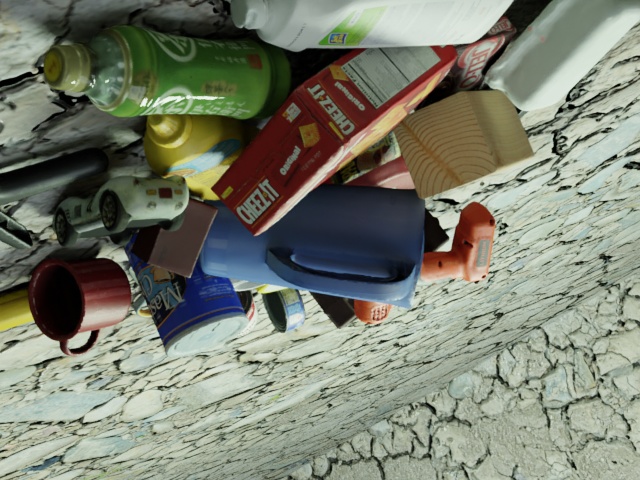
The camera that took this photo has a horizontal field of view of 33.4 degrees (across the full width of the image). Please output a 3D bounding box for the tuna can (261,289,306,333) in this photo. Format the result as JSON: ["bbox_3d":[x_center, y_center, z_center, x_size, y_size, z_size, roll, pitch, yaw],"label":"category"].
[{"bbox_3d":[-0.055,0.093,1.588,0.033,0.086,0.086,-20,162,-22],"label":"tuna can"}]

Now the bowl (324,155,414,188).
[{"bbox_3d":[0.074,-0.082,1.304,0.162,0.055,0.162,-23,163,-8],"label":"bowl"}]

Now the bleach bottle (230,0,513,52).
[{"bbox_3d":[0.044,-0.205,0.898,0.250,0.068,0.103,-11,156,-31],"label":"bleach bottle"}]

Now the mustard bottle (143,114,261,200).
[{"bbox_3d":[-0.114,-0.091,1.020,0.096,0.058,0.191,-24,164,12],"label":"mustard bottle"}]

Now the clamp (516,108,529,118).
[{"bbox_3d":[0.221,-0.148,1.338,0.120,0.039,0.172,-19,164,-46],"label":"clamp"}]

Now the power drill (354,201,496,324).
[{"bbox_3d":[0.127,0.009,1.343,0.187,0.057,0.184,-14,130,-21],"label":"power drill"}]

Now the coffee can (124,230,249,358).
[{"bbox_3d":[-0.156,0.052,1.240,0.102,0.140,0.103,-23,163,-8],"label":"coffee can"}]

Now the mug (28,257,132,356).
[{"bbox_3d":[-0.270,0.075,1.214,0.093,0.117,0.081,10,-169,34],"label":"mug"}]

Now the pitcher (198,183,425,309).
[{"bbox_3d":[-0.008,0.001,1.162,0.243,0.145,0.149,6,164,0],"label":"pitcher"}]

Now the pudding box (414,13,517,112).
[{"bbox_3d":[0.143,-0.188,1.115,0.090,0.039,0.114,-20,163,-19],"label":"pudding box"}]

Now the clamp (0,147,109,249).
[{"bbox_3d":[-0.302,-0.039,0.957,0.165,0.036,0.209,-36,159,31],"label":"clamp"}]

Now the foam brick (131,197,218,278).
[{"bbox_3d":[-0.148,-0.010,1.082,0.052,0.051,0.078,21,93,-31],"label":"foam brick"}]

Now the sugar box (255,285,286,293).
[{"bbox_3d":[-0.017,0.009,1.464,0.093,0.048,0.176,-11,154,-43],"label":"sugar box"}]

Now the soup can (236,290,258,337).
[{"bbox_3d":[-0.126,0.098,1.536,0.068,0.068,0.102,-23,163,-6],"label":"soup can"}]

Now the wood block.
[{"bbox_3d":[0.164,-0.110,1.187,0.090,0.091,0.205,-21,180,24],"label":"wood block"}]

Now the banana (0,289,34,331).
[{"bbox_3d":[-0.364,0.089,1.242,0.197,0.037,0.070,-17,159,-24],"label":"banana"}]

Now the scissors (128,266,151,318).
[{"bbox_3d":[-0.206,0.057,1.398,0.096,0.016,0.202,-20,162,-18],"label":"scissors"}]

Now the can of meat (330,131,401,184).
[{"bbox_3d":[0.040,-0.108,1.181,0.084,0.057,0.102,-27,163,0],"label":"can of meat"}]

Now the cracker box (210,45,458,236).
[{"bbox_3d":[0.018,-0.111,0.999,0.213,0.072,0.164,-42,179,-43],"label":"cracker box"}]
